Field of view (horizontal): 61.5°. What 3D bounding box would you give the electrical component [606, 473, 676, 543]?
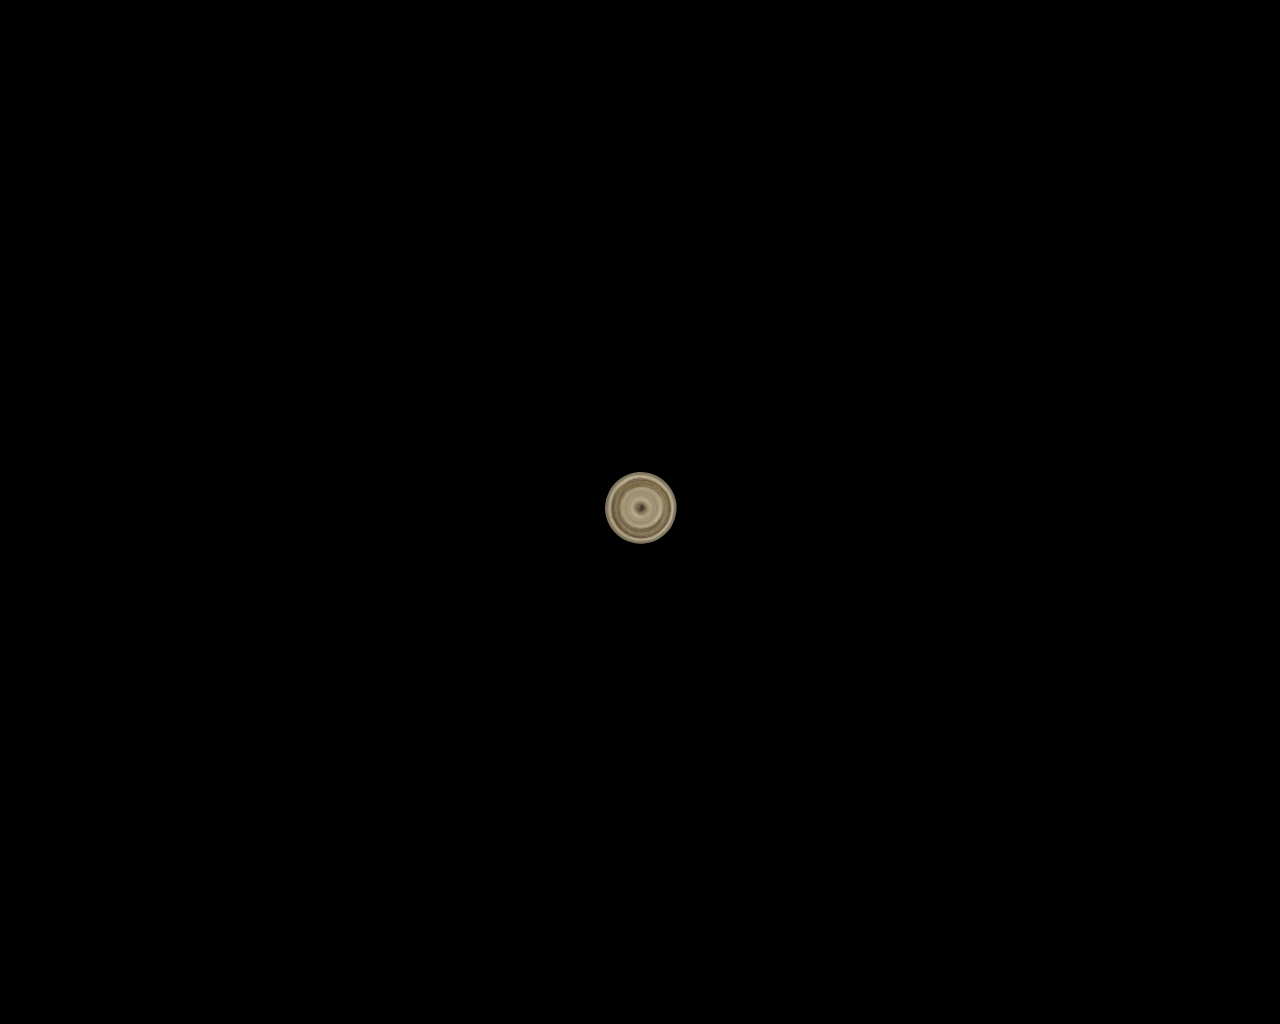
[{"bbox_3d":[0.001,-0.003,0.650,0.043,0.043,0.062,0,0,0],"label":"electrical component"}]
